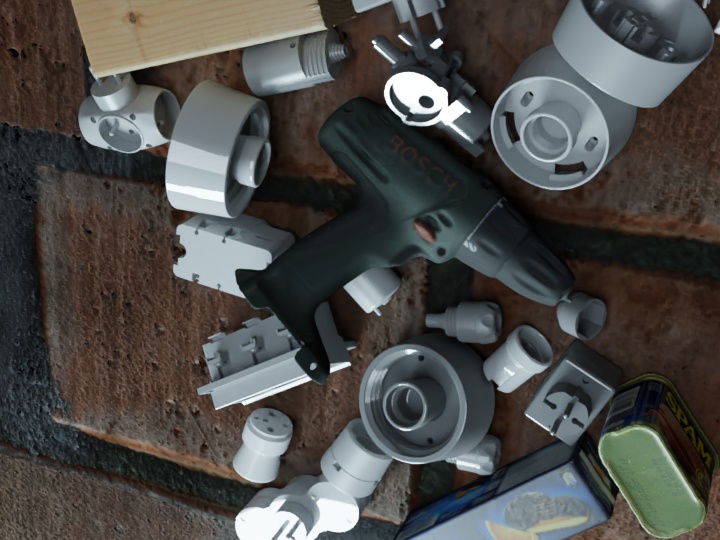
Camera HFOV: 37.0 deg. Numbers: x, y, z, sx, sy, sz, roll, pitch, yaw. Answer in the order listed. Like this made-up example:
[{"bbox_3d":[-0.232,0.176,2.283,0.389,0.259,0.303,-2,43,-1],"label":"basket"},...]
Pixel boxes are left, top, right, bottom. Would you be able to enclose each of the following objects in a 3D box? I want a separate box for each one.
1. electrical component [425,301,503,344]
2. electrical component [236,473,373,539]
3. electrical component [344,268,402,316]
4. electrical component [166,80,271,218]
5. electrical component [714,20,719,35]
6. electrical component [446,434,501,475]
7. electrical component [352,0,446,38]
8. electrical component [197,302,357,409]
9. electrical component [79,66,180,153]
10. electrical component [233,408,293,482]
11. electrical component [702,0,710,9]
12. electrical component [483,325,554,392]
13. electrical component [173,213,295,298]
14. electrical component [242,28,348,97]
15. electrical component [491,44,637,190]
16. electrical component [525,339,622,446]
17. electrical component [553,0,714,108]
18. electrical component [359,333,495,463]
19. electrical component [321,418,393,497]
[{"bbox_3d":[0.084,0.042,0.885,0.061,0.035,0.035,1,110,24],"label":"electrical component"},{"bbox_3d":[-0.060,0.230,0.996,0.138,0.074,0.052,-25,99,28],"label":"electrical component"},{"bbox_3d":[0.000,0.000,0.900,0.078,0.040,0.040,48,120,0],"label":"electrical component"},{"bbox_3d":[-0.107,-0.094,0.873,0.060,0.108,0.108,16,115,10],"label":"electrical component"},{"bbox_3d":[0.272,-0.156,0.725,0.062,0.043,0.043,28,118,13],"label":"electrical component"},{"bbox_3d":[0.089,0.155,0.928,0.061,0.035,0.035,8,113,21],"label":"electrical component"},{"bbox_3d":[0.041,-0.207,0.798,0.083,0.047,0.075,-15,104,27],"label":"electrical component"},{"bbox_3d":[-0.076,0.073,0.946,0.121,0.079,0.063,-23,78,28],"label":"electrical component"},{"bbox_3d":[-0.204,-0.143,0.917,0.077,0.044,0.079,-1,138,23],"label":"electrical component"},{"bbox_3d":[-0.090,0.162,0.998,0.045,0.045,0.055,26,117,11],"label":"electrical component"},{"bbox_3d":[0.228,-0.211,0.721,0.055,0.048,0.066,10,114,10],"label":"electrical component"},{"bbox_3d":[0.128,0.073,0.877,0.040,0.040,0.046,44,126,2],"label":"electrical component"},{"bbox_3d":[-0.107,-0.015,0.930,0.089,0.056,0.050,17,115,16],"label":"electrical component"},{"bbox_3d":[-0.047,-0.166,0.853,0.081,0.043,0.043,-7,107,25],"label":"electrical component"},{"bbox_3d":[0.149,-0.112,0.796,0.099,0.064,0.099,17,128,22],"label":"electrical component"},{"bbox_3d":[0.165,0.105,0.852,0.047,0.077,0.065,34,119,7],"label":"electrical component"},{"bbox_3d":[0.184,-0.159,0.732,0.099,0.099,0.064,37,126,6],"label":"electrical component"},{"bbox_3d":[0.050,0.108,0.892,0.108,0.060,0.108,1,92,29],"label":"electrical component"},{"bbox_3d":[0.000,0.166,0.958,0.055,0.055,0.047,35,115,6],"label":"electrical component"}]
